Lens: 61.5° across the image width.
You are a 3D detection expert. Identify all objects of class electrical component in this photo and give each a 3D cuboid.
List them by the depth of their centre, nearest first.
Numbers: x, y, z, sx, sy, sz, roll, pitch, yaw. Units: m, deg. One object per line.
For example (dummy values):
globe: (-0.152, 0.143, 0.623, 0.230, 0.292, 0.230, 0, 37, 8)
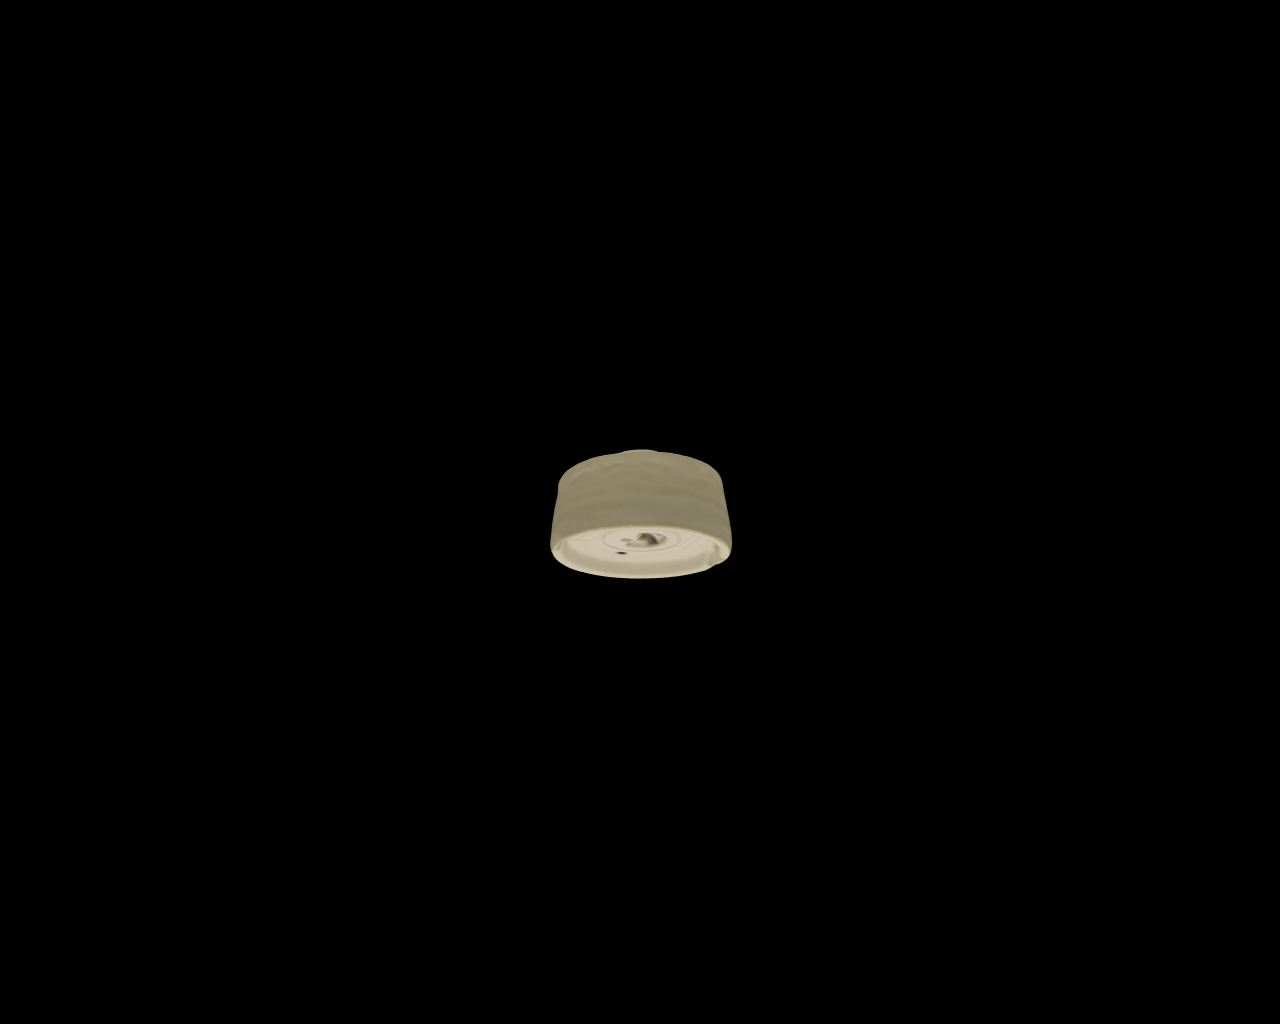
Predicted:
electrical component: (0.001, -0.003, 0.650, 0.108, 0.060, 0.108, 0, -19, 0)
